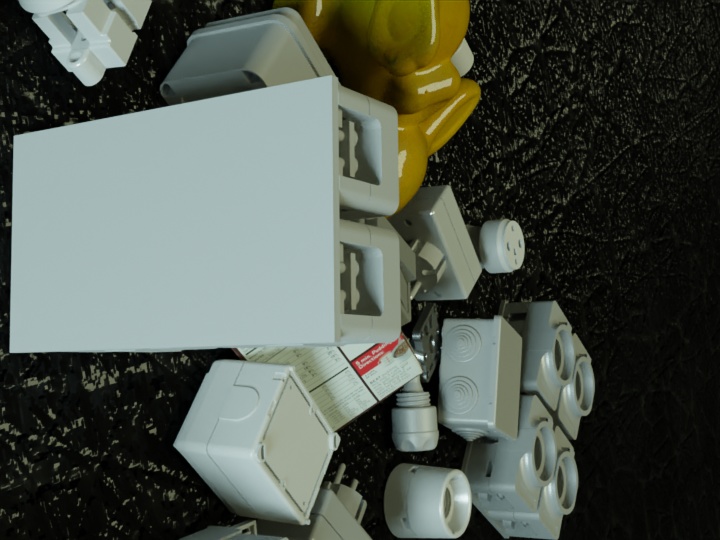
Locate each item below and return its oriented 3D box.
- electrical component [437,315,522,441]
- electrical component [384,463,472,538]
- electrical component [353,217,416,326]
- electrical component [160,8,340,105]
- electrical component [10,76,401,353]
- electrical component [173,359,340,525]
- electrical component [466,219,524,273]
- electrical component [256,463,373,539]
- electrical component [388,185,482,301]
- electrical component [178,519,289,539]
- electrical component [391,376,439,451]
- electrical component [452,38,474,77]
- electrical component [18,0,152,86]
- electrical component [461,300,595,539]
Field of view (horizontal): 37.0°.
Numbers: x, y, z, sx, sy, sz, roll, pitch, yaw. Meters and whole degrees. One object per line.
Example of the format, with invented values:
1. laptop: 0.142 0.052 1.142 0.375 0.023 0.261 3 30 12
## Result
1. electrical component: 0.097 0.088 0.866 0.100 0.048 0.099 39 54 -65
2. electrical component: 0.052 0.173 0.801 0.055 0.047 0.055 10 78 -57
3. electrical component: 0.000 0.000 0.710 0.061 0.061 0.096 -89 154 -46
4. electrical component: -0.053 -0.092 0.637 0.113 0.078 0.057 56 45 -38
5. electrical component: -0.073 -0.016 0.493 0.060 0.186 0.105 8 80 -57
6. electrical component: -0.058 0.103 0.628 0.096 0.061 0.061 63 38 -44
7. electrical component: 0.104 -0.019 0.898 0.045 0.055 0.045 10 78 -57
8. electrical component: -0.019 0.161 0.690 0.083 0.047 0.075 57 42 -37
9. electrical component: 0.048 -0.008 0.817 0.075 0.047 0.083 -56 132 -43
10. electrical component: -0.068 0.208 0.592 0.079 0.063 0.121 -6 92 -58
11. electrical component: 0.040 0.103 0.803 0.035 0.035 0.061 6 80 -58
12. electrical component: 0.067 -0.186 0.873 0.065 0.044 0.044 51 46 -49
13. electrical component: -0.140 -0.135 0.535 0.055 0.048 0.066 54 43 -51
14. electrical component: 0.155 0.132 0.957 0.105 0.060 0.186 51 46 -42
